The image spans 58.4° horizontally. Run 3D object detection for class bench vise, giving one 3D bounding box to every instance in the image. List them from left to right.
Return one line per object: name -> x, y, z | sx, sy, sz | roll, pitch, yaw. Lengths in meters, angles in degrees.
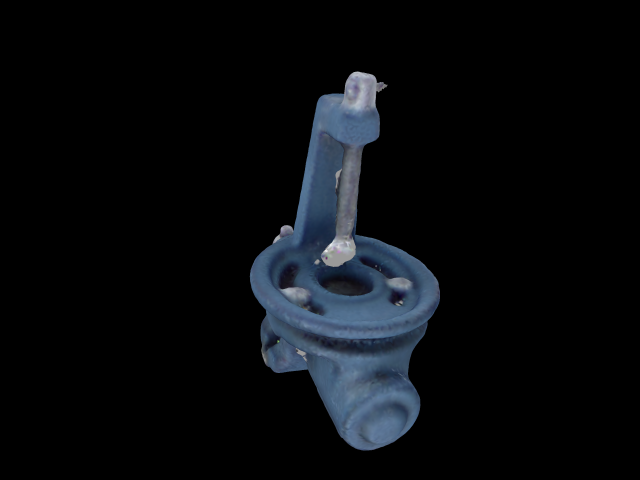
bench vise -> -0.006, 0.003, 0.393 | 0.122, 0.220, 0.206 | -9, 14, -36
